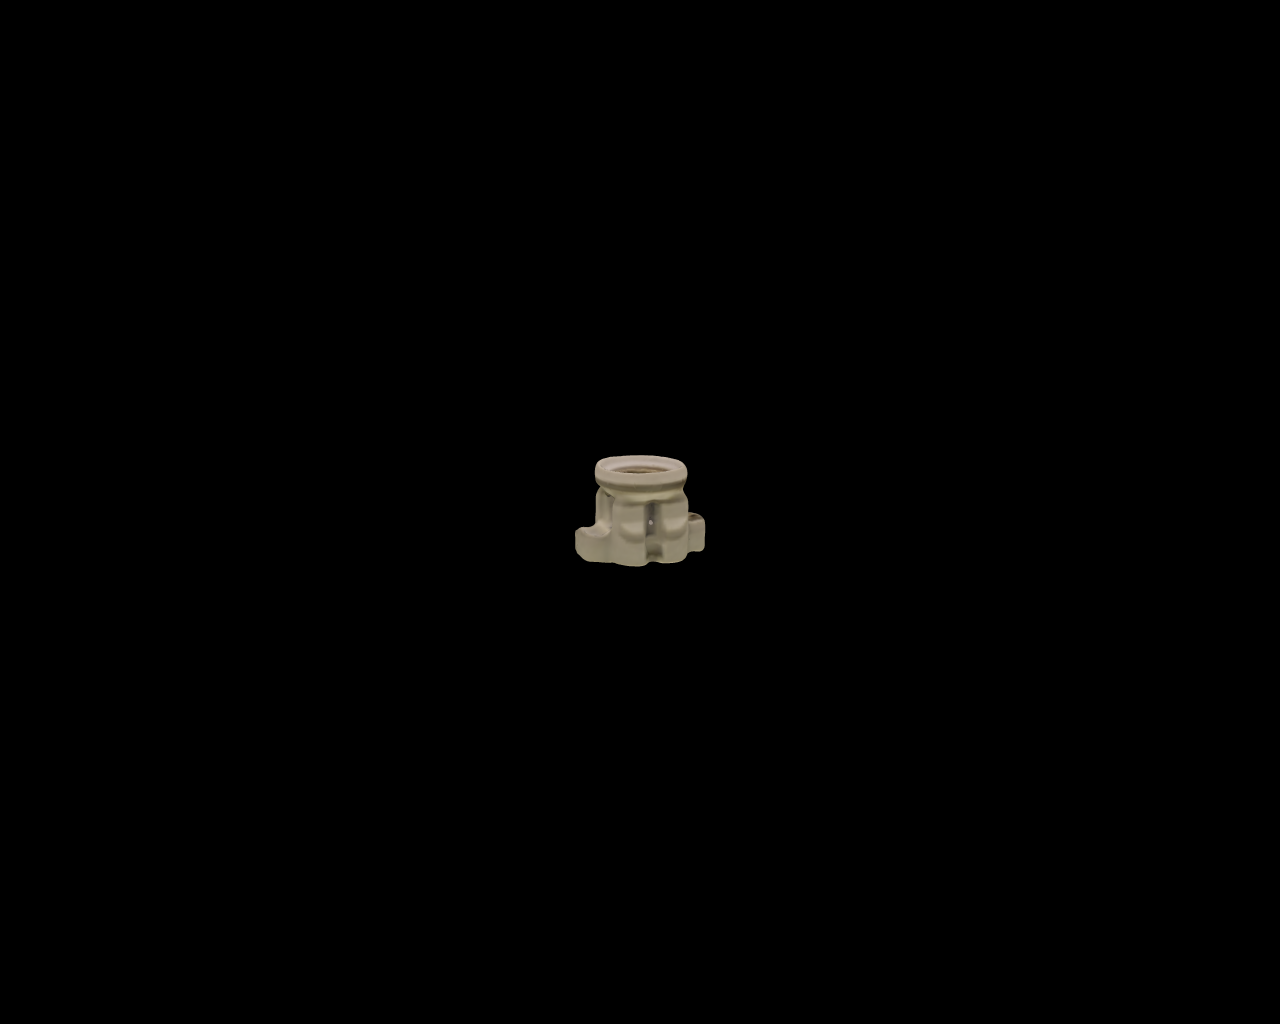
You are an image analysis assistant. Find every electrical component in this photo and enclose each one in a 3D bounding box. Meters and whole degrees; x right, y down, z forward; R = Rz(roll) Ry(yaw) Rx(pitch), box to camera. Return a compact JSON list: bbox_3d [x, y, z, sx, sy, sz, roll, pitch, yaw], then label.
[{"bbox_3d":[0.001,-0.003,0.650,0.078,0.057,0.058,-5,16,-18],"label":"electrical component"}]
